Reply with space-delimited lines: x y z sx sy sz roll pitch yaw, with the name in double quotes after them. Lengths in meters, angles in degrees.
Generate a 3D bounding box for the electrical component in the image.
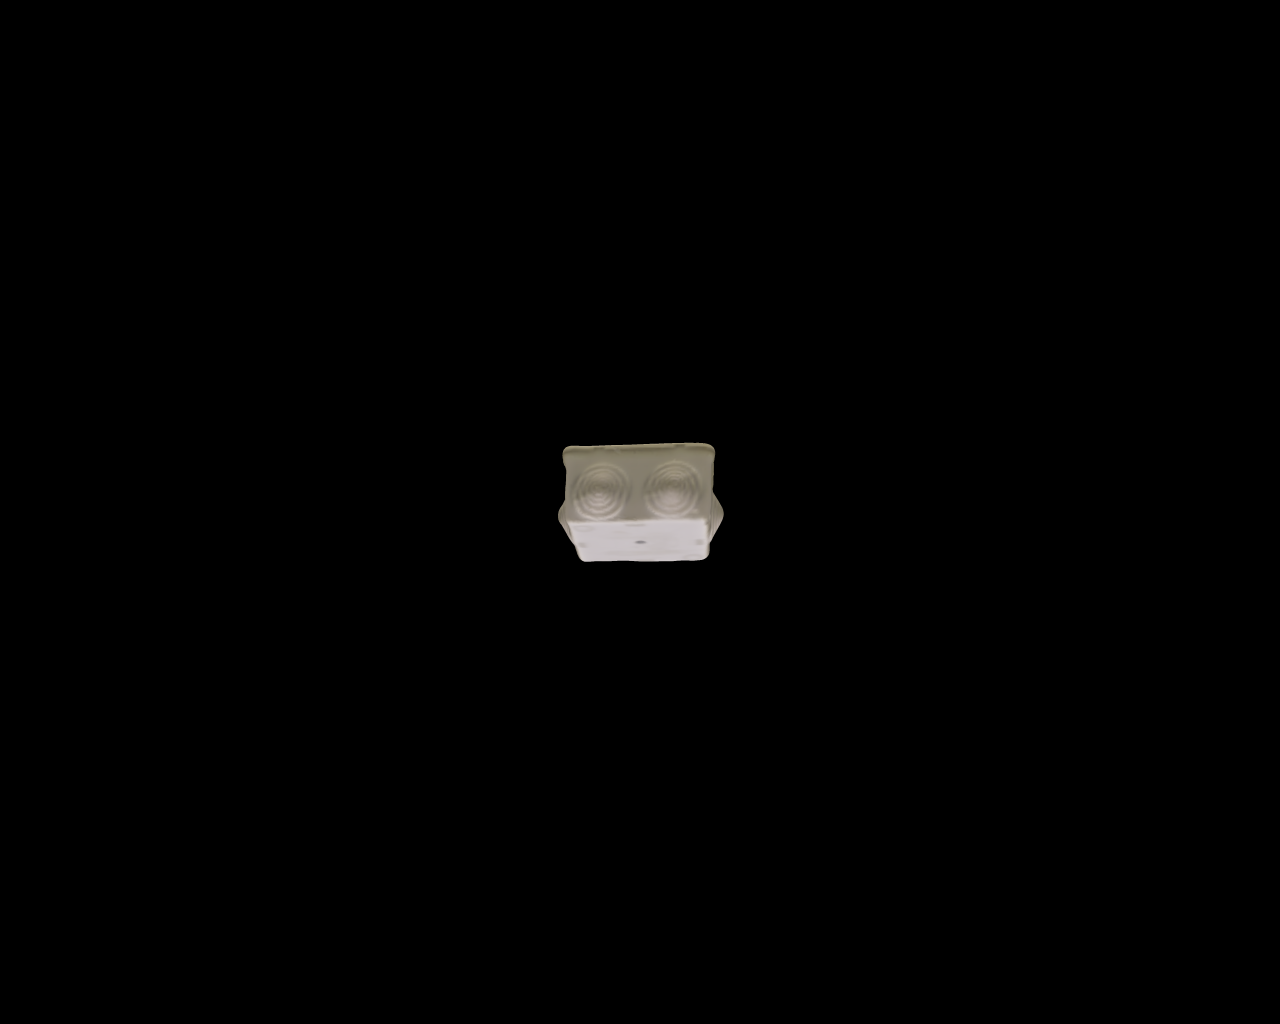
0.001 -0.003 0.650 0.100 0.048 0.099 -1 -19 2 "electrical component"
